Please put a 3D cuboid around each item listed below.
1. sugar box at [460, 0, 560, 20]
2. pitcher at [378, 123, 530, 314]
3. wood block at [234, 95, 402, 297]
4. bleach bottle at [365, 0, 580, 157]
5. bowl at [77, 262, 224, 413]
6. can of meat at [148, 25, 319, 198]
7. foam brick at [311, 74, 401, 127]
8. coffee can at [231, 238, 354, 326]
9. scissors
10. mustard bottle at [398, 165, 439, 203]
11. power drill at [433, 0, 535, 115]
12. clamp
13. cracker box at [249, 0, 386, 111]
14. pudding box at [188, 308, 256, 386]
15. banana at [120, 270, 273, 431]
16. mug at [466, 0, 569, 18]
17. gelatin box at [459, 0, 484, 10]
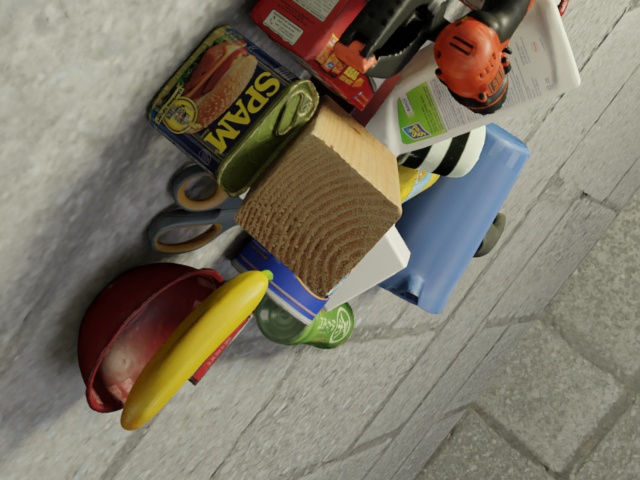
[{"bbox_3d":[0.209,-0.234,1.214,0.176,0.048,0.093,-38,154,-38],"label":"sugar box"},{"bbox_3d":[0.156,-0.042,1.351,0.144,0.149,0.243,13,113,-52],"label":"pitcher"},{"bbox_3d":[0.004,-0.043,0.858,0.090,0.091,0.206,-47,-172,13],"label":"wood block"},{"bbox_3d":[0.111,-0.145,1.012,0.251,0.102,0.068,-21,-154,10],"label":"bleach bottle"},{"bbox_3d":[-0.160,0.074,0.945,0.162,0.055,0.162,-43,159,-21],"label":"bowl"},{"bbox_3d":[-0.066,-0.098,0.796,0.102,0.084,0.057,-49,160,-3],"label":"can of meat"},{"bbox_3d":[0.027,-0.138,0.975,0.078,0.053,0.051,-55,160,11],"label":"foam brick"},{"bbox_3d":[-0.007,0.001,1.079,0.140,0.103,0.102,-51,161,0],"label":"coffee can"},{"bbox_3d":[-0.061,-0.039,0.946,0.201,0.016,0.096,-18,137,-31],"label":"scissors"},{"bbox_3d":[0.087,-0.072,1.218,0.191,0.058,0.096,-32,158,-43],"label":"mustard bottle"},{"bbox_3d":[0.165,-0.195,0.883,0.188,0.057,0.184,-60,166,4],"label":"power drill"},{"bbox_3d":[0.082,-0.189,0.809,0.209,0.036,0.165,-39,156,-45],"label":"clamp"},{"bbox_3d":[0.052,-0.223,0.851,0.214,0.072,0.164,-53,162,5],"label":"cracker box"},{"bbox_3d":[-0.106,0.093,1.071,0.090,0.039,0.113,-50,-178,2],"label":"pudding box"},{"bbox_3d":[-0.107,0.092,0.952,0.197,0.037,0.069,-45,159,-15],"label":"banana"},{"bbox_3d":[0.188,-0.250,1.039,0.082,0.117,0.093,-52,165,20],"label":"mug"},{"bbox_3d":[0.136,-0.259,0.964,0.030,0.073,0.089,-40,158,-29],"label":"gelatin box"}]
